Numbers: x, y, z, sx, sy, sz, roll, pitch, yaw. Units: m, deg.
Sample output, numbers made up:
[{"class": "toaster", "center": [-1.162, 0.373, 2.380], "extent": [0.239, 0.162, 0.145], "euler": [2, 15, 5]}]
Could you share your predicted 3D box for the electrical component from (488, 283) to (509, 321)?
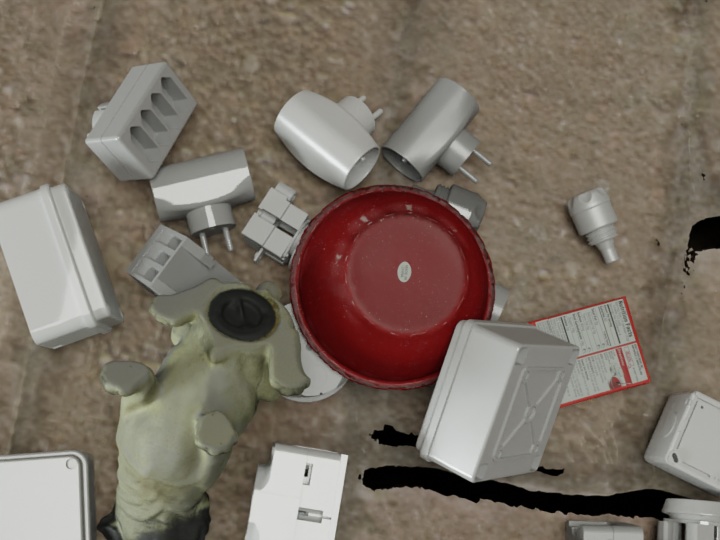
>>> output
[{"class": "electrical component", "center": [0.073, 0.017, 0.862], "extent": [0.081, 0.043, 0.043], "euler": [26, 80, -1]}]

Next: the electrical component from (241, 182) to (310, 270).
[{"class": "electrical component", "center": [-0.057, -0.029, 0.855], "extent": [0.055, 0.048, 0.066], "euler": [31, 80, 7]}]

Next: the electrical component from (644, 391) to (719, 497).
[{"class": "electrical component", "center": [0.285, 0.144, 0.855], "extent": [0.096, 0.061, 0.061], "euler": [26, 80, -1]}]

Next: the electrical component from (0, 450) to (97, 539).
[{"class": "electrical component", "center": [-0.238, 0.192, 0.798], "extent": [0.078, 0.057, 0.113], "euler": [-3, 82, -6]}]

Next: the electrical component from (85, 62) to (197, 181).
[{"class": "electrical component", "center": [-0.185, -0.115, 0.848], "extent": [0.076, 0.047, 0.083], "euler": [0, 52, 35]}]

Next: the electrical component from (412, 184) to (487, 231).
[{"class": "electrical component", "center": [0.068, -0.050, 0.871], "extent": [0.062, 0.043, 0.043], "euler": [22, 80, 0]}]

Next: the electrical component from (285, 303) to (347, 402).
[{"class": "electrical component", "center": [-0.041, 0.062, 0.839], "extent": [0.080, 0.051, 0.080], "euler": [1, 82, -6]}]

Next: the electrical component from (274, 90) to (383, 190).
[{"class": "electrical component", "center": [-0.015, -0.115, 0.870], "extent": [0.077, 0.043, 0.079], "euler": [40, 60, 15]}]

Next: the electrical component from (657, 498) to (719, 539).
[{"class": "electrical component", "center": [0.266, 0.210, 0.844], "extent": [0.078, 0.058, 0.057], "euler": [12, 76, -25]}]

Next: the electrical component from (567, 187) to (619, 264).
[{"class": "electrical component", "center": [0.197, -0.035, 0.887], "extent": [0.035, 0.035, 0.061], "euler": [-22, 87, -8]}]

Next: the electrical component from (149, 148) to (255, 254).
[{"class": "electrical component", "center": [-0.121, -0.050, 0.852], "extent": [0.077, 0.044, 0.079], "euler": [-14, 83, -7]}]

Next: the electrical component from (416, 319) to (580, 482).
[{"class": "electrical component", "center": [0.105, 0.096, 0.806], "extent": [0.056, 0.109, 0.108], "euler": [23, 99, 34]}]

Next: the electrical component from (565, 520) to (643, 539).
[{"class": "electrical component", "center": [0.194, 0.243, 0.837], "extent": [0.056, 0.050, 0.089], "euler": [3, 82, -5]}]

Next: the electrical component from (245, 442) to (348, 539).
[{"class": "electrical component", "center": [-0.058, 0.222, 0.787], "extent": [0.060, 0.105, 0.186], "euler": [10, 81, -4]}]

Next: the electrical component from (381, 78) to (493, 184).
[{"class": "electrical component", "center": [0.072, -0.103, 0.879], "extent": [0.079, 0.043, 0.077], "euler": [39, 80, 1]}]

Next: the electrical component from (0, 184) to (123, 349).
[{"class": "electrical component", "center": [-0.228, -0.002, 0.817], "extent": [0.057, 0.078, 0.113], "euler": [-20, 84, -5]}]
